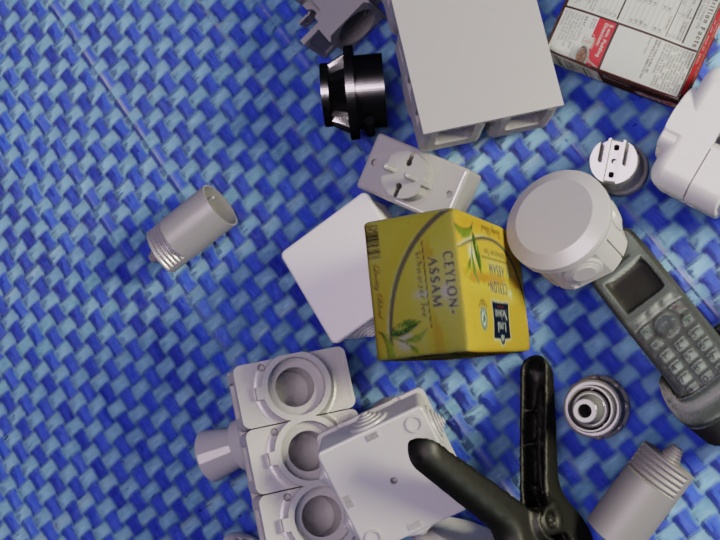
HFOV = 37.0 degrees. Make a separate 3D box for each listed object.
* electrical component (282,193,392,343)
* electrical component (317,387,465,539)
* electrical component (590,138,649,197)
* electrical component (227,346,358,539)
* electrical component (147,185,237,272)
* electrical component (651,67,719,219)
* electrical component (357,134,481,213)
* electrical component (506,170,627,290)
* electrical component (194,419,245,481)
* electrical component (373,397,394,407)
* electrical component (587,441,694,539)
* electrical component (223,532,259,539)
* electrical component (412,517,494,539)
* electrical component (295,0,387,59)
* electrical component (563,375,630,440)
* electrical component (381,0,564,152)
[{"bbox_3d":[0.000,0.000,0.866,0.100,0.048,0.099,-36,74,15],"label":"electrical component"},{"bbox_3d":[0.025,0.146,0.782,0.100,0.048,0.099,-26,95,5],"label":"electrical component"},{"bbox_3d":[0.192,-0.077,0.798,0.040,0.046,0.040,-2,85,22],"label":"electrical component"},{"bbox_3d":[-0.044,0.143,0.845,0.089,0.062,0.150,-10,81,-15],"label":"electrical component"},{"bbox_3d":[-0.151,-0.033,0.932,0.081,0.043,0.043,-36,74,16],"label":"electrical component"},{"bbox_3d":[0.252,-0.093,0.770,0.059,0.054,0.095,32,98,21],"label":"electrical component"},{"bbox_3d":[0.040,-0.072,0.841,0.083,0.076,0.047,25,95,21],"label":"electrical component"},{"bbox_3d":[0.153,-0.029,0.794,0.080,0.051,0.080,-18,57,29],"label":"electrical component"},{"bbox_3d":[-0.104,0.148,0.899,0.055,0.045,0.045,-21,79,19],"label":"electrical component"},{"bbox_3d":[0.024,0.122,0.838,0.044,0.065,0.044,0,97,2],"label":"electrical component"},{"bbox_3d":[0.205,0.160,0.776,0.043,0.043,0.081,37,99,20],"label":"electrical component"},{"bbox_3d":[-0.104,0.253,0.892,0.048,0.048,0.062,37,106,20],"label":"electrical component"},{"bbox_3d":[0.074,0.221,0.805,0.080,0.080,0.051,17,97,22],"label":"electrical component"},{"bbox_3d":[-0.019,-0.220,0.895,0.081,0.042,0.063,-43,71,13],"label":"electrical component"},{"bbox_3d":[0.169,0.101,0.784,0.048,0.062,0.048,-2,86,22],"label":"electrical component"},{"bbox_3d":[0.077,-0.194,0.825,0.105,0.060,0.186,-12,81,-3],"label":"electrical component"}]
